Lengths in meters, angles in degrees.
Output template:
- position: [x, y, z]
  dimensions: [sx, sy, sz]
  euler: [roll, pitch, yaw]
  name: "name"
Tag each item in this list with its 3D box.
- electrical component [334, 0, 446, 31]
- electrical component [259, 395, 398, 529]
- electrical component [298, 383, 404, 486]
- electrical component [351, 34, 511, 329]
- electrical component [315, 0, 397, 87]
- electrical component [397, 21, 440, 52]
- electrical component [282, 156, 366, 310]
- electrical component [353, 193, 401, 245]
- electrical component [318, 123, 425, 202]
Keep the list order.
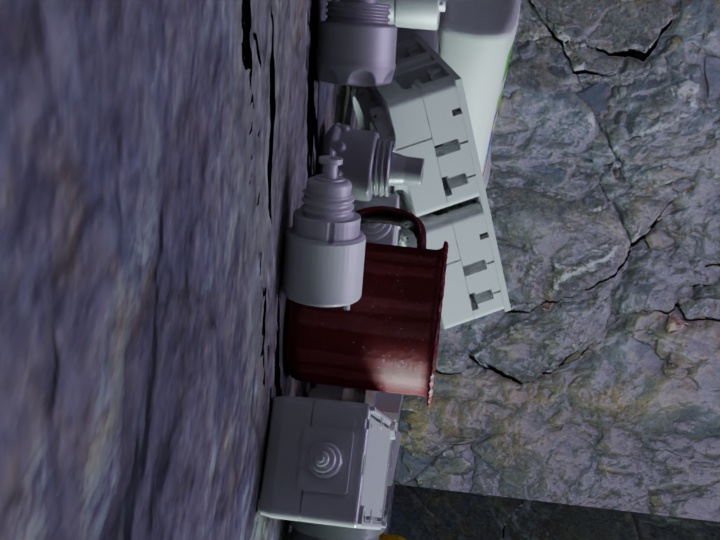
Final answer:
- position: [0.019, -0.165, 0.650]
  dimensions: [0.044, 0.065, 0.044]
  euler: [6, 90, -86]
  name: "electrical component"
- position: [-0.020, 0.102, 0.568]
  dimensions: [0.096, 0.061, 0.061]
  euler: [53, 42, -72]
  name: "electrical component"
- position: [-0.005, 0.098, 0.698]
  dimensions: [0.121, 0.063, 0.078]
  euler: [-46, 142, -83]
  name: "electrical component"
- position: [0.048, -0.062, 0.786]
  dimensions: [0.105, 0.060, 0.186]
  euler: [-116, -172, -59]
  name: "electrical component"
- position: [-0.001, -0.130, 0.573]
  dimensions: [0.043, 0.043, 0.062]
  euler: [-68, 162, -75]
  name: "electrical component"
- position: [0.032, -0.197, 0.826]
  dimensions: [0.113, 0.057, 0.078]
  euler: [88, 9, -61]
  name: "electrical component"
- position: [-0.017, -0.017, 0.535]
  dimensions: [0.040, 0.040, 0.078]
  euler: [-71, 166, -72]
  name: "electrical component"
- position: [0.000, 0.000, 0.723]
  dimensions: [0.099, 0.048, 0.099]
  euler: [85, 11, -71]
  name: "electrical component"
- position: [0.007, -0.062, 0.651]
  dimensions: [0.048, 0.062, 0.048]
  euler: [8, 90, -85]
  name: "electrical component"
